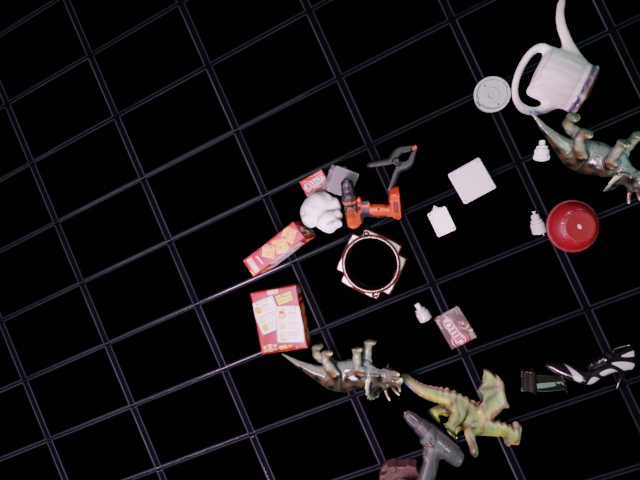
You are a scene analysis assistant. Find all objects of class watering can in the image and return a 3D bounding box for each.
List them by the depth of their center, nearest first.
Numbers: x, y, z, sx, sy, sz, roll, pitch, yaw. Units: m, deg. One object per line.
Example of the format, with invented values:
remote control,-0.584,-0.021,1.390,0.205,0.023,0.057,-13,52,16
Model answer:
watering can,0.719,-0.522,1.529,0.225,0.104,0.345,27,98,8

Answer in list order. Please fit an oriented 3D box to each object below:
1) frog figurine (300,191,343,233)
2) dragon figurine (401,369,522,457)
frog figurine,0.005,-0.084,1.660,0.137,0.162,0.121,-23,113,2
dragon figurine,0.477,0.515,1.642,0.244,0.121,0.411,-41,86,-7
